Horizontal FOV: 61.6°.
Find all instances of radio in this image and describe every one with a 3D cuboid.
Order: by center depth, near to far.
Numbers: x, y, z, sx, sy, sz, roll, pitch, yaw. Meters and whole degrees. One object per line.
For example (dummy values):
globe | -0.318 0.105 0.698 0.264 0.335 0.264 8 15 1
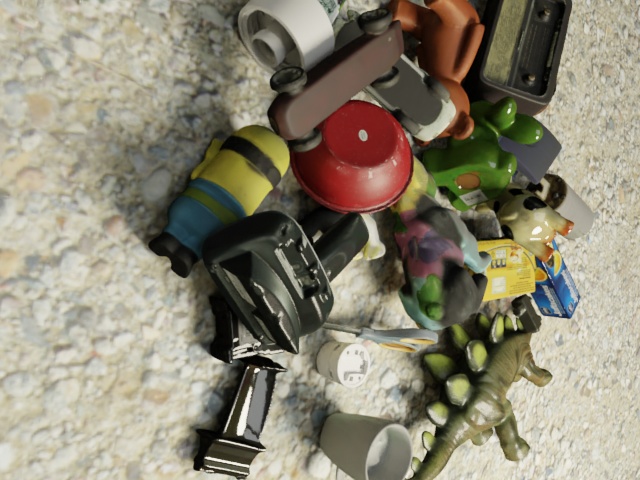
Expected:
radio | 0.330 -0.320 0.894 0.131 0.073 0.229 21 76 -7

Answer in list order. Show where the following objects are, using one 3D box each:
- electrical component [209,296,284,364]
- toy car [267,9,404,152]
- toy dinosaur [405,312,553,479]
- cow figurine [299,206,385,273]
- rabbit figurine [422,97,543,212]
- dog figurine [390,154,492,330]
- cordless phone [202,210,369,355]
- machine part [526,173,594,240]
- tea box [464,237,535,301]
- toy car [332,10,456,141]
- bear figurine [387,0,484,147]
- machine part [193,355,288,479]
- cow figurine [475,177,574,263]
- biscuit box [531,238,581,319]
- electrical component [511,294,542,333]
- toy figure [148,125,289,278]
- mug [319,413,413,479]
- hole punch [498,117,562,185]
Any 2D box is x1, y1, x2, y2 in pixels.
electrical component | -0.067 0.095 0.622 0.119 0.048 0.074 0 89 -37
toy car | 0.020 -0.182 0.600 0.202 0.053 0.089 -43 137 -22
toy dinosaur | 0.241 0.236 0.831 0.198 0.105 0.471 56 49 -14
cow figurine | -0.001 -0.002 0.661 0.167 0.068 0.098 -18 95 -40
rabbit figurine | 0.243 -0.156 0.821 0.121 0.159 0.170 31 55 -24
dog figurine | 0.136 -0.009 0.740 0.219 0.108 0.191 53 40 -20
cordless phone | -0.017 0.011 0.560 0.184 0.089 0.146 -45 127 -27
machine part | 0.444 -0.058 0.992 0.243 0.079 0.079 23 75 -47
tea box | 0.279 0.044 0.881 0.169 0.068 0.098 -1 91 -40
toy car | 0.090 -0.213 0.706 0.201 0.056 0.073 40 102 -6
bear figurine | 0.159 -0.242 0.765 0.132 0.120 0.195 15 85 -33
machine part | -0.088 0.198 0.610 0.084 0.039 0.139 31 72 -29
cow figurine | 0.307 -0.046 0.841 0.127 0.195 0.085 36 109 2
biscuit box | 0.412 0.056 0.989 0.059 0.063 0.202 -49 117 -27
electrical component | 0.345 0.124 0.894 0.094 0.021 0.063 -11 74 -58
toy figure | -0.100 -0.045 0.571 0.180 0.089 0.082 -55 128 -28
mug | 0.049 0.268 0.671 0.080 0.107 0.109 19 81 -36
hole punch | 0.340 -0.158 0.923 0.142 0.092 0.115 -48 113 -24
